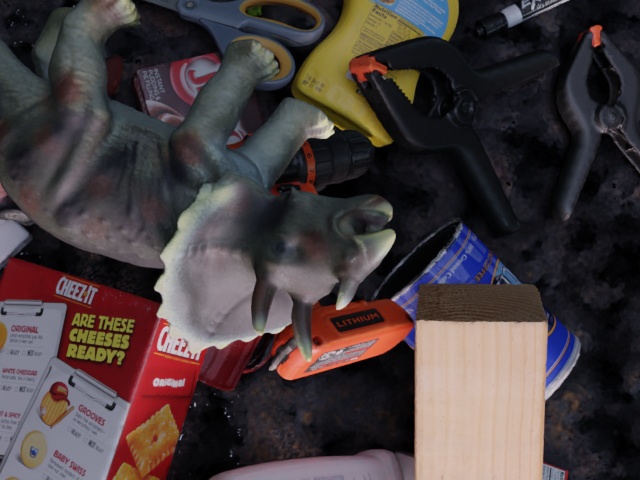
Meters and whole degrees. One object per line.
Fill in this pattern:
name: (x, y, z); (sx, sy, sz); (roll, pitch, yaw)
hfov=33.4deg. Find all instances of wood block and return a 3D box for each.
wood block: (0.115, 0.143, 0.779); (0.090, 0.090, 0.206); (0, 104, 6)

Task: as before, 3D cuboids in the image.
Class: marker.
marker: (0.187, -0.205, 0.929); (0.121, 0.020, 0.020); (-27, 92, -11)

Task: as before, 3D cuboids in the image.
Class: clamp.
clamp: (0.110, -0.097, 0.868); (0.209, 0.036, 0.164); (10, 87, -36)
clamp: (0.238, -0.096, 0.924); (0.120, 0.039, 0.171); (-17, 87, -17)

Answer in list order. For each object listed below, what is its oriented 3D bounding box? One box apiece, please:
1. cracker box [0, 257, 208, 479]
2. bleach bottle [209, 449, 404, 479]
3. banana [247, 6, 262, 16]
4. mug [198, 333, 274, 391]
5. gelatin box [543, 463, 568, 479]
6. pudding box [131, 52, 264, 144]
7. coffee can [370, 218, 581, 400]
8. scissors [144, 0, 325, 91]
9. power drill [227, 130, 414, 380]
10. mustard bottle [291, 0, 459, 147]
cracker box: (-0.185, 0.136, 0.774); (0.164, 0.072, 0.213); (14, 82, 33)
bleach bottle: (-0.041, 0.201, 0.771); (0.250, 0.068, 0.102); (12, 58, -42)
banana: (-0.106, -0.268, 0.855); (0.197, 0.037, 0.069); (37, 62, -16)
mug: (-0.078, 0.069, 0.837); (0.117, 0.093, 0.081); (31, 86, -45)
gelatin box: (0.158, 0.215, 0.885); (0.089, 0.030, 0.073); (21, 59, -10)
pudding box: (-0.092, -0.090, 0.854); (0.090, 0.039, 0.113); (-17, 92, -20)
coffee can: (0.124, 0.067, 0.860); (0.140, 0.103, 0.102); (45, 80, -6)
scissors: (-0.098, -0.166, 0.844); (0.201, 0.016, 0.096); (5, 65, 1)
power drill: (-0.005, 0.001, 0.798); (0.184, 0.057, 0.188); (-13, 65, -33)
mustard bottle: (0.060, -0.180, 0.884); (0.096, 0.058, 0.191); (30, 82, -10)
